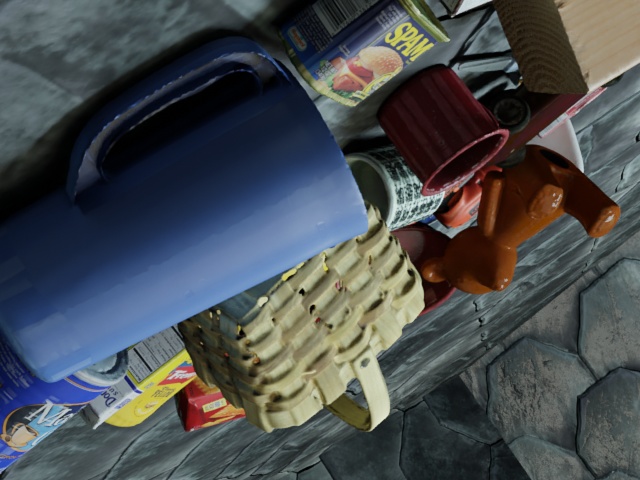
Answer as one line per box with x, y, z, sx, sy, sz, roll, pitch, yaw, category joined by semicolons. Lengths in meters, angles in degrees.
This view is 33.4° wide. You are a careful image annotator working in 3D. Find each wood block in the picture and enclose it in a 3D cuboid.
0.253;-0.203;0.849;0.206;0.091;0.090;-30;-162;-14;wood block

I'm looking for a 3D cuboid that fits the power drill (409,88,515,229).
0.161;-0.082;1.167;0.184;0.057;0.187;-40;163;10;power drill

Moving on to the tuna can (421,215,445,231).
0.117;-0.015;1.322;0.086;0.034;0.086;-31;165;-10;tuna can

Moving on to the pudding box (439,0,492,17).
0.132;-0.211;0.726;0.089;0.039;0.114;-25;161;-27;pudding box

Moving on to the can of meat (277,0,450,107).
0.028;-0.137;0.704;0.084;0.057;0.102;-36;166;15;can of meat

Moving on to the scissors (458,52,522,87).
0.197;-0.180;1.007;0.096;0.016;0.201;-42;164;20;scissors

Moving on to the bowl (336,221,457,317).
0.086;0.026;1.261;0.162;0.055;0.162;-5;134;-6;bowl

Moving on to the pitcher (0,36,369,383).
-0.103;-0.016;0.698;0.242;0.149;0.145;-29;180;-8;pitcher

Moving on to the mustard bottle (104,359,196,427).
-0.153;0.123;1.133;0.192;0.058;0.096;-39;156;15;mustard bottle

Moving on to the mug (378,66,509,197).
0.113;-0.101;0.946;0.117;0.081;0.093;-22;161;-39;mug

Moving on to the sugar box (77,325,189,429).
-0.155;0.108;1.018;0.176;0.048;0.093;-40;178;-22;sugar box

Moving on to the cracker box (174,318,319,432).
-0.071;0.167;1.320;0.213;0.072;0.164;-12;159;-14;cracker box

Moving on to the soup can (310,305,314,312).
0.026;0.081;1.363;0.068;0.068;0.102;-29;164;-20;soup can

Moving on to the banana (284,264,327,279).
-0.008;0.011;1.138;0.197;0.037;0.070;-25;152;-30;banana

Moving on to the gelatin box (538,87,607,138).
0.263;-0.155;1.146;0.089;0.030;0.073;-39;-168;20;gelatin box

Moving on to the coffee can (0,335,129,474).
-0.232;0.105;0.816;0.140;0.103;0.102;-38;165;15;coffee can

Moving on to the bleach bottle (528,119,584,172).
0.267;-0.078;1.313;0.068;0.102;0.251;-12;166;3;bleach bottle
